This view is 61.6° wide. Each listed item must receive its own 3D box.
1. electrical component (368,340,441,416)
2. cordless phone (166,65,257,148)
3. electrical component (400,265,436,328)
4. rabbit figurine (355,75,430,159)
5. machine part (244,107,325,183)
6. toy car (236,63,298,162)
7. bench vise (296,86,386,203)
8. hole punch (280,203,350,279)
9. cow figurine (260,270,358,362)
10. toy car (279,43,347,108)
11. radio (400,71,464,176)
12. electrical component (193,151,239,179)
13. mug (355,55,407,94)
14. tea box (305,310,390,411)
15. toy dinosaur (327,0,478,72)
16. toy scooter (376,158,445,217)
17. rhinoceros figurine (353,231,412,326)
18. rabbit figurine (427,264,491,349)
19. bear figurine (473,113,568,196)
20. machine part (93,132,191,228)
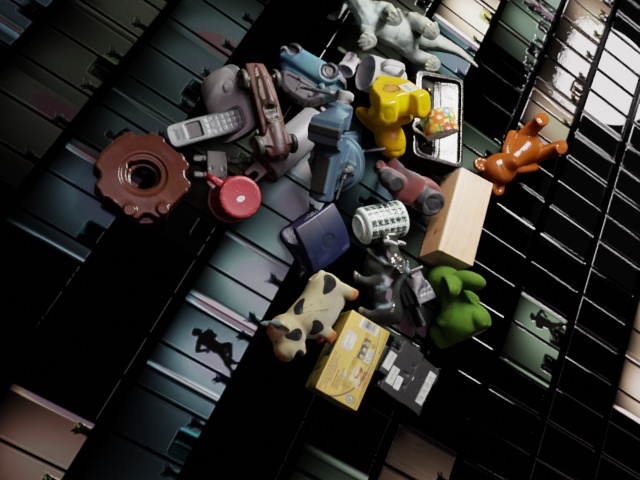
[{"bbox_3d":[0.164,0.272,1.090,0.134,0.058,0.115,39,65,-7],"label":"electrical component"},{"bbox_3d":[-0.225,-0.257,1.069,0.184,0.089,0.146,-19,84,-19],"label":"cordless phone"},{"bbox_3d":[0.205,0.120,1.135,0.048,0.075,0.119,-21,80,-24],"label":"electrical component"},{"bbox_3d":[0.146,-0.261,1.180,0.122,0.173,0.163,-28,44,-21],"label":"rabbit figurine"},{"bbox_3d":[-0.060,-0.198,1.116,0.079,0.079,0.243,47,65,-4],"label":"machine part"},{"bbox_3d":[-0.100,-0.250,1.035,0.089,0.053,0.202,-9,83,-29],"label":"toy car"},{"bbox_3d":[0.040,-0.193,1.088,0.129,0.240,0.223,7,105,22],"label":"bench vise"},{"bbox_3d":[-0.002,-0.003,1.084,0.142,0.092,0.115,-37,95,-28],"label":"hole punch"},{"bbox_3d":[-0.026,0.146,1.037,0.127,0.085,0.195,38,69,-15],"label":"cow figurine"},{"bbox_3d":[-0.029,-0.339,1.153,0.162,0.109,0.103,30,85,-2],"label":"toy car"},{"bbox_3d":[0.261,-0.275,1.257,0.131,0.073,0.229,10,73,-18],"label":"radio"},{"bbox_3d":[-0.208,-0.146,1.077,0.094,0.021,0.063,-1,77,-21],"label":"electrical component"},{"bbox_3d":[0.153,-0.376,1.231,0.107,0.109,0.081,6,69,-32],"label":"mug"},{"bbox_3d":[0.055,0.235,1.052,0.098,0.068,0.169,34,68,-9],"label":"tea box"},{"bbox_3d":[0.177,-0.497,1.258,0.404,0.131,0.192,16,36,-32],"label":"toy dinosaur"},{"bbox_3d":[0.186,-0.125,1.180,0.183,0.135,0.075,24,108,-30],"label":"toy scooter"},{"bbox_3d":[0.130,0.077,1.085,0.073,0.112,0.190,8,81,-60],"label":"rhinoceros figurine"},{"bbox_3d":[0.277,0.124,1.134,0.121,0.159,0.170,-19,68,-14],"label":"rabbit figurine"},{"bbox_3d":[0.475,-0.202,1.292,0.196,0.132,0.120,-32,89,-30],"label":"bear figurine"},{"bbox_3d":[-0.331,-0.116,1.005,0.179,0.056,0.179,6,73,-19],"label":"machine part"}]
